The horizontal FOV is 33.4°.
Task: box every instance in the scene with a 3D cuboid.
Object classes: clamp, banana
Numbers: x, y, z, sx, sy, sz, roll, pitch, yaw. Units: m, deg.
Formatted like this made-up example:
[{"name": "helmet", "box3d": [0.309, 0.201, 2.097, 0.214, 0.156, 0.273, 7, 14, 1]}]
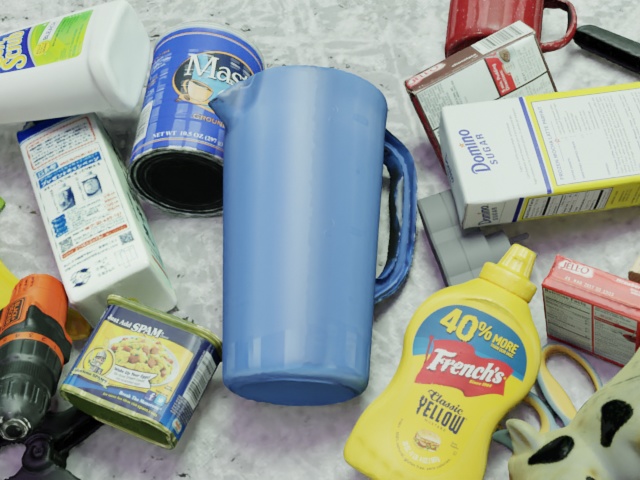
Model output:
[{"name": "clamp", "box3d": [0.289, -0.141, 0.895, 0.171, 0.039, 0.120, -7, 67, 11]}, {"name": "clamp", "box3d": [-0.207, 0.177, 0.824, 0.210, 0.036, 0.164, -12, 55, 3]}, {"name": "banana", "box3d": [-0.273, 0.032, 0.934, 0.069, 0.037, 0.198, -37, 57, -10]}]

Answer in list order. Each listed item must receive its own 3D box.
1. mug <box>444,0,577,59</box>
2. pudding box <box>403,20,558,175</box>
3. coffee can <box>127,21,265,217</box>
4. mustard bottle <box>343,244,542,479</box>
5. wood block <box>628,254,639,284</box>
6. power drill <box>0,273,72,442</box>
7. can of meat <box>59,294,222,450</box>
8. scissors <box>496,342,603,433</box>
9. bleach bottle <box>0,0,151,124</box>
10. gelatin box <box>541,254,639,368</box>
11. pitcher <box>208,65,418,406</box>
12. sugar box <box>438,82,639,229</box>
[{"name": "mug", "box3d": [0.165, -0.189, 0.932, 0.117, 0.093, 0.081, 6, 65, 9]}, {"name": "pudding box", "box3d": [0.138, -0.114, 0.882, 0.113, 0.090, 0.039, -27, 26, 3]}, {"name": "coffee can", "box3d": [-0.107, -0.106, 0.938, 0.103, 0.103, 0.140, -2, 58, 13]}, {"name": "mustard bottle", "box3d": [0.100, 0.091, 0.747, 0.096, 0.058, 0.191, 28, 87, 9]}, {"name": "wood block", "box3d": [0.314, -0.017, 0.780, 0.091, 0.090, 0.206, 26, 68, 28]}, {"name": "power drill", "box3d": [-0.274, 0.119, 0.811, 0.188, 0.057, 0.184, -29, 27, 9]}, {"name": "can of meat", "box3d": [-0.134, 0.100, 0.809, 0.102, 0.057, 0.084, 18, 63, 18]}, {"name": "scissors", "box3d": [0.182, 0.163, 0.743, 0.096, 0.016, 0.202, -19, 56, 4]}, {"name": "bleach bottle", "box3d": [-0.278, -0.141, 0.946, 0.251, 0.068, 0.102, -10, 47, 18]}, {"name": "gelatin box", "box3d": [0.199, 0.053, 0.764, 0.073, 0.089, 0.030, 21, 66, 25]}, {"name": "pitcher", "box3d": [-0.005, 0.001, 0.824, 0.149, 0.145, 0.243, -3, 69, 12]}, {"name": "sugar box", "box3d": [0.186, -0.067, 0.823, 0.176, 0.048, 0.093, -8, 60, -2]}]
